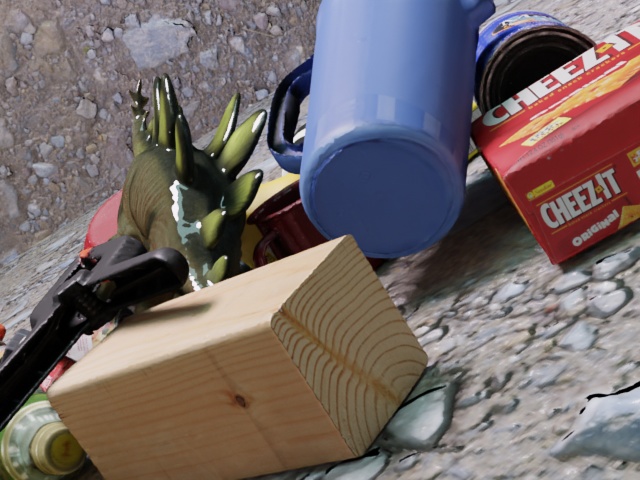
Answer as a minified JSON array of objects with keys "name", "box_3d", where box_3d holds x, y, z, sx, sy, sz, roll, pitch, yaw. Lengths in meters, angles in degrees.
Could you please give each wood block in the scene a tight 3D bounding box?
[{"name":"wood block","box_3d":[-0.054,0.081,0.626,0.207,0.091,0.090,-20,18,41]}]

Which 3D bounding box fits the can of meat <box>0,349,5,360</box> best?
[{"name":"can of meat","box_3d":[-0.326,0.148,1.106,0.084,0.057,0.102,-26,13,37]}]

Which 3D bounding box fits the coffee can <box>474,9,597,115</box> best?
[{"name":"coffee can","box_3d":[0.176,-0.132,0.876,0.103,0.103,0.140,-29,13,11]}]

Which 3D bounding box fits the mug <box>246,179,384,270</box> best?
[{"name":"mug","box_3d":[-0.006,0.001,0.842,0.093,0.081,0.117,-18,18,48]}]

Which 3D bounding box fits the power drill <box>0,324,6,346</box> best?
[{"name":"power drill","box_3d":[-0.291,0.145,0.798,0.185,0.057,0.187,0,78,61]}]

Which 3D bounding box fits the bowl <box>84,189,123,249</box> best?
[{"name":"bowl","box_3d":[-0.171,-0.008,1.030,0.162,0.055,0.162,-19,39,16]}]

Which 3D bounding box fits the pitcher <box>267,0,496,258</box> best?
[{"name":"pitcher","box_3d":[0.042,-0.095,0.780,0.242,0.145,0.149,-80,10,-52]}]

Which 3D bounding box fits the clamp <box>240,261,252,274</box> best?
[{"name":"clamp","box_3d":[-0.105,0.042,1.025,0.171,0.039,0.120,-35,22,-23]}]

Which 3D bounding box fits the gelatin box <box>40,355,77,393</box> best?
[{"name":"gelatin box","box_3d":[-0.151,0.112,0.739,0.030,0.089,0.073,-60,18,-10]}]

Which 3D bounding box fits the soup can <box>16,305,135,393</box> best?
[{"name":"soup can","box_3d":[-0.200,0.101,0.914,0.102,0.068,0.068,-17,16,14]}]

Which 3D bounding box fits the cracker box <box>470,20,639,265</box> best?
[{"name":"cracker box","box_3d":[0.189,-0.076,0.695,0.164,0.072,0.213,-30,12,9]}]

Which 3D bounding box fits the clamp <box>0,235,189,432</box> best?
[{"name":"clamp","box_3d":[-0.145,0.036,0.693,0.165,0.036,0.210,-36,15,9]}]

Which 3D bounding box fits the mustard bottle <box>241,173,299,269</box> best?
[{"name":"mustard bottle","box_3d":[0.012,-0.037,0.930,0.192,0.096,0.058,-26,50,20]}]

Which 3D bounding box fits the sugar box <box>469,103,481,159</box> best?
[{"name":"sugar box","box_3d":[0.121,-0.099,1.017,0.176,0.048,0.093,-41,15,-23]}]
